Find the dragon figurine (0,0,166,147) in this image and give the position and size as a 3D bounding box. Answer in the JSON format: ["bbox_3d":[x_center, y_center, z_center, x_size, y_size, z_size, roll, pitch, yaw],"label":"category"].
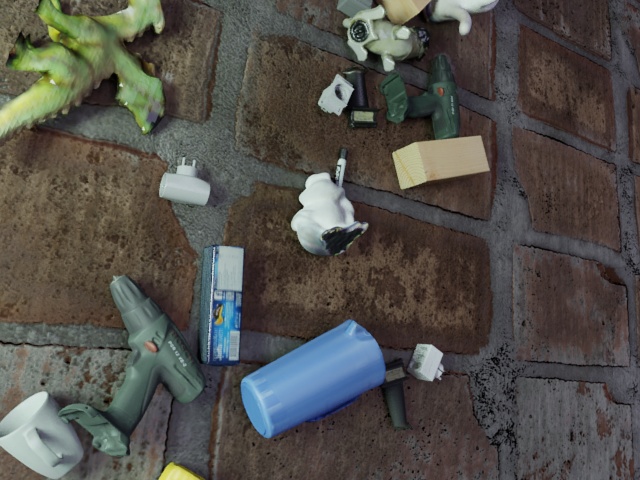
[{"bbox_3d":[-0.359,-0.259,0.832,0.241,0.416,0.121,24,160,-33],"label":"dragon figurine"}]

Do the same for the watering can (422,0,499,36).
[{"bbox_3d":[0.342,-0.575,1.237,0.225,0.102,0.353,7,-132,46],"label":"watering can"}]

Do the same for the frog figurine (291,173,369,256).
[{"bbox_3d":[0.003,-0.051,1.019,0.138,0.120,0.162,-21,-124,-22],"label":"frog figurine"}]
